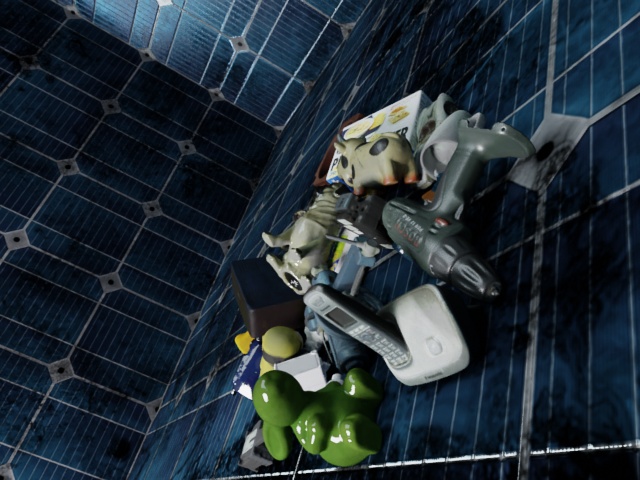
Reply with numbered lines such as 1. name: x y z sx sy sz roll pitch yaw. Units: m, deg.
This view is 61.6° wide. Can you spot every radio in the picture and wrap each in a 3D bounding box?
1. radio: -0.112 0.113 1.165 0.230 0.131 0.073 -128 32 -59

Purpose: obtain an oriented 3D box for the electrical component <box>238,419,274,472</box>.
1. electrical component: -0.107 0.381 1.013 0.119 0.048 0.075 -49 20 40

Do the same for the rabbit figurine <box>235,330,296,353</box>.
1. rabbit figurine: -0.109 0.205 1.221 0.162 0.122 0.173 -62 -2 -9

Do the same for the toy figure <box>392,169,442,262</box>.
1. toy figure: 0.168 -0.040 0.815 0.154 0.064 0.057 -56 -21 8

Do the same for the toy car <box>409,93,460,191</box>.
1. toy car: 0.199 -0.174 0.952 0.073 0.056 0.202 -40 26 55

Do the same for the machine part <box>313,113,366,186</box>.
1. machine part: 0.074 -0.216 1.405 0.201 0.087 0.201 -66 14 -9

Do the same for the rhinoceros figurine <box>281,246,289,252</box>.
1. rhinoceros figurine: -0.038 0.036 1.282 0.073 0.112 0.190 -31 19 6

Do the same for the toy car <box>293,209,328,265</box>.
1. toy car: -0.020 0.023 1.158 0.089 0.053 0.202 71 177 -59

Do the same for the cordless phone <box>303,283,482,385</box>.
1. cordless phone: 0.082 0.086 0.630 0.146 0.184 0.089 -43 20 54

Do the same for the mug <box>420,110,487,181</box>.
1. mug: 0.214 -0.158 0.830 0.109 0.081 0.107 -54 7 51

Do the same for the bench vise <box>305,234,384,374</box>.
1. bench vise: 0.044 0.080 0.859 0.224 0.129 0.240 -94 16 -51

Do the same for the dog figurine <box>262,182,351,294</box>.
1. dog figurine: 0.000 -0.003 1.042 0.190 0.121 0.172 -41 -28 -27

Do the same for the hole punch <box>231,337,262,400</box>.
1. hole punch: -0.103 0.274 1.081 0.142 0.115 0.092 -63 22 -1

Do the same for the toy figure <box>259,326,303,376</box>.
1. toy figure: -0.074 0.249 0.999 0.089 0.082 0.180 -145 64 -79

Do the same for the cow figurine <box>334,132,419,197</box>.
1. cow figurine: 0.089 -0.142 0.962 0.195 0.085 0.127 -13 82 63

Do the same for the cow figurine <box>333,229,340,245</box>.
1. cow figurine: 0.048 -0.024 1.166 0.167 0.098 0.068 102 -177 -69

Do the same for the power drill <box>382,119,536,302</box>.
1. power drill: 0.190 -0.046 0.693 0.232 0.086 0.207 32 98 58

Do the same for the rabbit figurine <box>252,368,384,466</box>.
1. rabbit figurine: -0.019 0.230 0.739 0.159 0.170 0.121 -48 19 42

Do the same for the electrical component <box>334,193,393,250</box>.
1. electrical component: 0.092 -0.034 0.913 0.058 0.134 0.115 -65 17 -9
